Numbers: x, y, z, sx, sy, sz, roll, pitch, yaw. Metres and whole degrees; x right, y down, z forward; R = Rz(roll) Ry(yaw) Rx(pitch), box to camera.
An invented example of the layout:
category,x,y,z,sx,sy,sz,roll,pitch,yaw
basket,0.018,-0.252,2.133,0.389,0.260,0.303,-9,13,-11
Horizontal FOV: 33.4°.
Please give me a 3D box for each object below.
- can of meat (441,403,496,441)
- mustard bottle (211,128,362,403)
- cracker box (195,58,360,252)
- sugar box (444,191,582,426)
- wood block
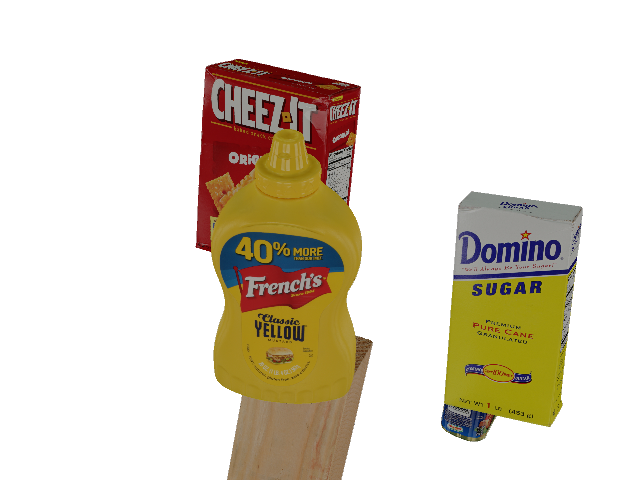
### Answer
category,x,y,z,sx,sy,sz,roll,pitch,yaw
can of meat,0.173,0.161,1.183,0.057,0.084,0.102,16,27,20
mustard bottle,-0.022,0.017,0.691,0.096,0.192,0.058,6,33,6
cracker box,-0.051,-0.076,1.169,0.164,0.214,0.072,17,24,28
sugar box,0.152,0.055,0.855,0.093,0.176,0.048,9,23,22
wood block,-0.025,0.183,0.946,0.090,0.206,0.090,16,23,10
